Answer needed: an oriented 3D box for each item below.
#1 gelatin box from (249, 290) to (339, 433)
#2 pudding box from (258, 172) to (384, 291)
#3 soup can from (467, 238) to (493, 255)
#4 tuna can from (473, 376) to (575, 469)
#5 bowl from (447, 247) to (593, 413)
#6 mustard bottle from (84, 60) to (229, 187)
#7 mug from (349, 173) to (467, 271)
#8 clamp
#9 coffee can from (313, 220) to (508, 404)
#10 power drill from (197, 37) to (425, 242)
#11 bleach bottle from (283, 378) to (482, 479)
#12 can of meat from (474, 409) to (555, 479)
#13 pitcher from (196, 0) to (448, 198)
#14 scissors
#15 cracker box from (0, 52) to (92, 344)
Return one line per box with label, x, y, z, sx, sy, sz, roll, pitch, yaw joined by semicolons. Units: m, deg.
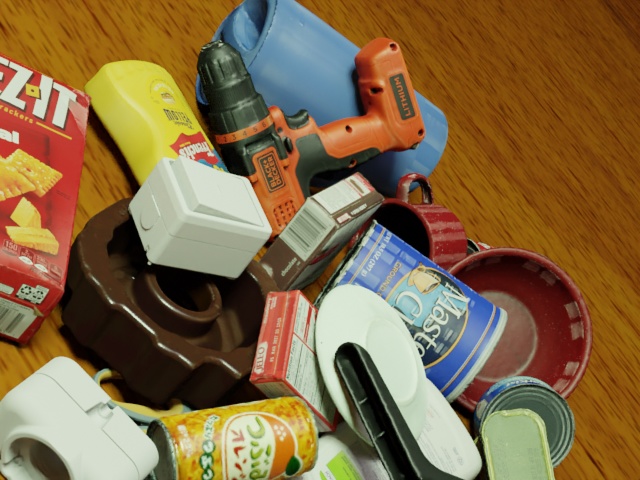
gelatin box;-0.014;0.089;0.776;0.089;0.030;0.073;50;40;-45
pudding box;-0.006;0.001;0.905;0.039;0.114;0.089;46;33;7
soup can;0.174;0.040;1.095;0.102;0.069;0.068;15;44;-38
tuna can;0.180;0.165;0.950;0.086;0.086;0.034;40;3;-7
bowl;0.170;0.089;1.006;0.162;0.162;0.055;45;-11;1
mustard bottle;-0.120;-0.062;0.901;0.192;0.058;0.096;58;23;18
mug;0.089;-0.006;1.022;0.081;0.093;0.117;-4;96;-54
clamp;0.065;0.170;0.704;0.210;0.036;0.164;37;39;-12
coffee can;0.074;0.064;0.916;0.140;0.103;0.102;35;34;-1
power drill;-0.007;-0.114;0.956;0.187;0.057;0.184;-27;111;-20
bleach bottle;0.017;0.181;0.784;0.250;0.068;0.102;-14;63;-50
can of meat;0.159;0.196;0.871;0.057;0.084;0.102;-7;65;1
pitcher;0.006;-0.129;1.057;0.242;0.149;0.145;29;8;-28
scissors;-0.076;0.148;0.762;0.201;0.016;0.096;25;38;-26
cracker box;-0.251;-0.052;0.740;0.164;0.072;0.213;26;37;-27
